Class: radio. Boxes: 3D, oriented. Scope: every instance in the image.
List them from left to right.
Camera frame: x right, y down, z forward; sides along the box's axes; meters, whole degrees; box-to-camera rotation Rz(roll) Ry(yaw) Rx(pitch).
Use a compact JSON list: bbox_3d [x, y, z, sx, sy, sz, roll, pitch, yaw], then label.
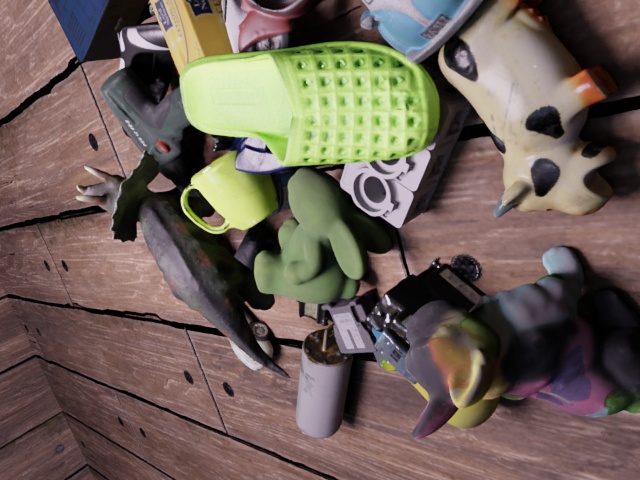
[{"bbox_3d":[-0.339,-0.390,0.825,0.230,0.073,0.131,-29,89,48],"label":"radio"}]

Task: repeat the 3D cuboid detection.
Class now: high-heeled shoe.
[{"bbox_3d":[-0.243,-0.246,0.804,0.249,0.086,0.145,17,125,46],"label":"high-heeled shoe"}]

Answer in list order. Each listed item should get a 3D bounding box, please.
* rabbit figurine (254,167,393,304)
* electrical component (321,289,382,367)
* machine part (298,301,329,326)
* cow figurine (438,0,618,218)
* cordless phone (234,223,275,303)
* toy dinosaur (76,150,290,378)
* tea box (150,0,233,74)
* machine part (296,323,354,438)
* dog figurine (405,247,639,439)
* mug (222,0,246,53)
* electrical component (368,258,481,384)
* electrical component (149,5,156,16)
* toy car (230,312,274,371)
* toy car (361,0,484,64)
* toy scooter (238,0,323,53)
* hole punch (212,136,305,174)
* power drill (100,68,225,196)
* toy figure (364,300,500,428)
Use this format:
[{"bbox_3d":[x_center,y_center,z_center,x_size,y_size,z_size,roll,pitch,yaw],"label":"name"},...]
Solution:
[{"bbox_3d":[-0.001,-0.002,0.658,0.159,0.121,0.170,25,134,24],"label":"rabbit figurine"},{"bbox_3d":[0.060,0.129,0.733,0.075,0.048,0.119,-12,102,49],"label":"electrical component"},{"bbox_3d":[-0.041,0.073,0.814,0.139,0.039,0.084,26,137,32],"label":"machine part"},{"bbox_3d":[0.174,-0.103,0.451,0.195,0.085,0.127,54,133,4],"label":"cow figurine"},{"bbox_3d":[-0.156,0.017,0.882,0.147,0.089,0.184,48,127,16],"label":"cordless phone"},{"bbox_3d":[-0.181,0.025,0.748,0.131,0.192,0.405,-46,70,10],"label":"toy dinosaur"},{"bbox_3d":[-0.148,-0.290,0.664,0.068,0.098,0.169,-7,109,48],"label":"tea box"},{"bbox_3d":[0.005,0.220,0.818,0.079,0.079,0.243,31,132,30],"label":"machine part"},{"bbox_3d":[0.178,0.113,0.471,0.192,0.219,0.108,49,142,15],"label":"dog figurine"},{"bbox_3d":[-0.067,-0.222,0.621,0.109,0.081,0.107,162,101,-81],"label":"mug"},{"bbox_3d":[0.123,0.093,0.579,0.115,0.134,0.058,42,136,24],"label":"electrical component"},{"bbox_3d":[-0.207,-0.354,0.728,0.078,0.045,0.102,50,139,11],"label":"electrical component"},{"bbox_3d":[-0.158,0.142,0.958,0.202,0.056,0.073,44,137,17],"label":"toy car"},{"bbox_3d":[0.071,-0.236,0.431,0.109,0.103,0.161,-32,52,52],"label":"toy car"},{"bbox_3d":[-0.035,-0.269,0.524,0.184,0.075,0.135,-40,96,20],"label":"toy scooter"},{"bbox_3d":[-0.037,-0.117,0.631,0.116,0.142,0.092,-35,90,38],"label":"hole punch"},{"bbox_3d":[-0.198,-0.160,0.791,0.207,0.086,0.231,0,137,46],"label":"power drill"},{"bbox_3d":[0.128,0.143,0.637,0.180,0.089,0.082,41,142,19],"label":"toy figure"}]
